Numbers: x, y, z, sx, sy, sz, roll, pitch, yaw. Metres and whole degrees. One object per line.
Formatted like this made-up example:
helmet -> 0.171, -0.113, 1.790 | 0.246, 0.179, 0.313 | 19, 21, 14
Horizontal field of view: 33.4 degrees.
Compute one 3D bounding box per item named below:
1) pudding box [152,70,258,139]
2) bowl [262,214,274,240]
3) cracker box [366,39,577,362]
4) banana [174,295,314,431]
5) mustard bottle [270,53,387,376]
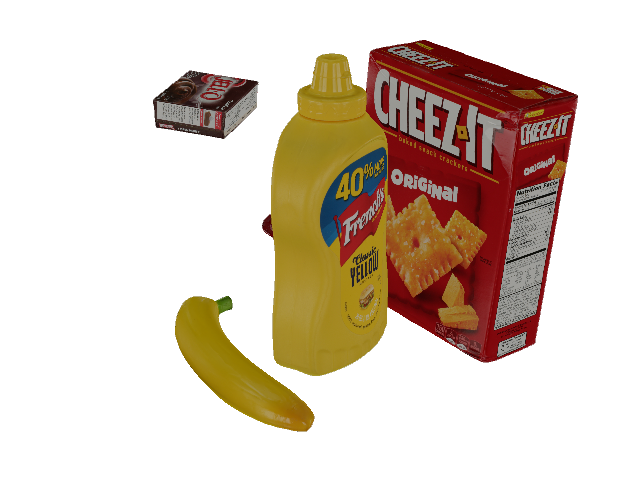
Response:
pudding box -> -0.132, -0.160, 1.248 | 0.090, 0.039, 0.113 | 10, 31, 13
bowl -> 0.026, -0.001, 1.042 | 0.162, 0.055, 0.162 | -7, 16, 2
cracker box -> 0.104, -0.033, 0.849 | 0.071, 0.214, 0.164 | -18, 33, -36
banana -> -0.072, 0.089, 0.840 | 0.069, 0.037, 0.198 | -8, 30, -22
mustard bottle -> 0.007, -0.019, 0.659 | 0.058, 0.192, 0.096 | 15, 28, 31
